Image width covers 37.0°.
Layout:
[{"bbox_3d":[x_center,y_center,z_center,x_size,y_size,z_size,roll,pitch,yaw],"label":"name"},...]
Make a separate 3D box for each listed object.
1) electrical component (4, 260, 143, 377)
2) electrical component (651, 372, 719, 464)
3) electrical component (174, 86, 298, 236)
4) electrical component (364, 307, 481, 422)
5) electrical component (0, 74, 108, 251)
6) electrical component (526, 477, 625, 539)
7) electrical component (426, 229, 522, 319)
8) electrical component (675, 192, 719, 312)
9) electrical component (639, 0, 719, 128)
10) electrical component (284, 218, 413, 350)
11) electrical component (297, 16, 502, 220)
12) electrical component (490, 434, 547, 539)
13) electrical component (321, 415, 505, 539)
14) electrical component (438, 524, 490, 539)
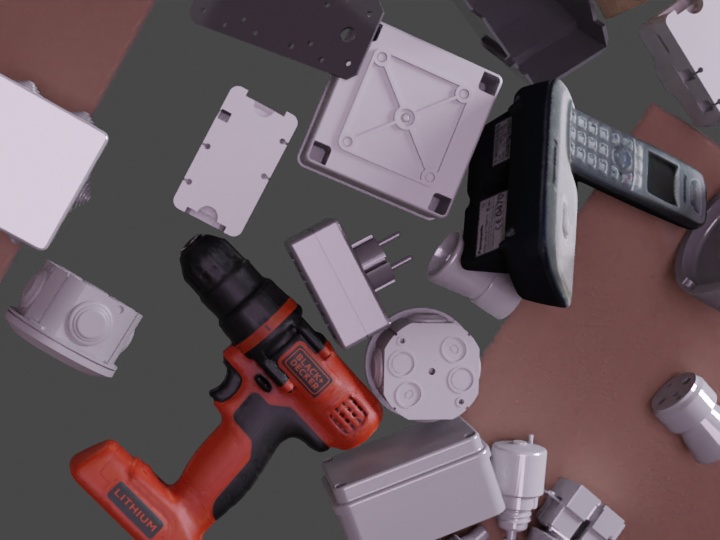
[{"bbox_3d":[-0.188,0.033,0.710,0.080,0.080,0.051,32,83,-9],"label":"electrical component"},{"bbox_3d":[0.250,0.109,0.798,0.045,0.045,0.055,-43,98,-4],"label":"electrical component"},{"bbox_3d":[-0.085,-0.072,0.730,0.050,0.056,0.089,28,89,-9],"label":"electrical component"},{"bbox_3d":[0.046,0.068,0.761,0.080,0.051,0.080,-1,94,-9],"label":"electrical component"},{"bbox_3d":[-0.225,-0.072,0.712,0.100,0.048,0.099,29,89,-9],"label":"electrical component"},{"bbox_3d":[0.154,0.190,0.789,0.066,0.048,0.055,40,79,-9],"label":"electrical component"},{"bbox_3d":[0.086,0.006,0.769,0.065,0.044,0.044,33,88,-14],"label":"electrical component"},{"bbox_3d":[0.287,-0.012,0.768,0.060,0.108,0.108,35,88,-16],"label":"electrical component"},{"bbox_3d":[0.249,-0.152,0.777,0.050,0.056,0.089,-35,98,-5],"label":"electrical component"},{"bbox_3d":[0.000,0.000,0.752,0.076,0.047,0.083,-28,97,-6],"label":"electrical component"},{"bbox_3d":[0.027,-0.103,0.745,0.109,0.056,0.108,22,90,-9],"label":"electrical component"},{"bbox_3d":[0.113,0.159,0.783,0.040,0.040,0.078,4,93,-9],"label":"electrical component"},{"bbox_3d":[0.035,0.150,0.751,0.113,0.078,0.057,-20,99,-7],"label":"electrical component"},{"bbox_3d":[0.068,0.209,0.782,0.061,0.035,0.035,-39,98,-7],"label":"electrical component"}]
